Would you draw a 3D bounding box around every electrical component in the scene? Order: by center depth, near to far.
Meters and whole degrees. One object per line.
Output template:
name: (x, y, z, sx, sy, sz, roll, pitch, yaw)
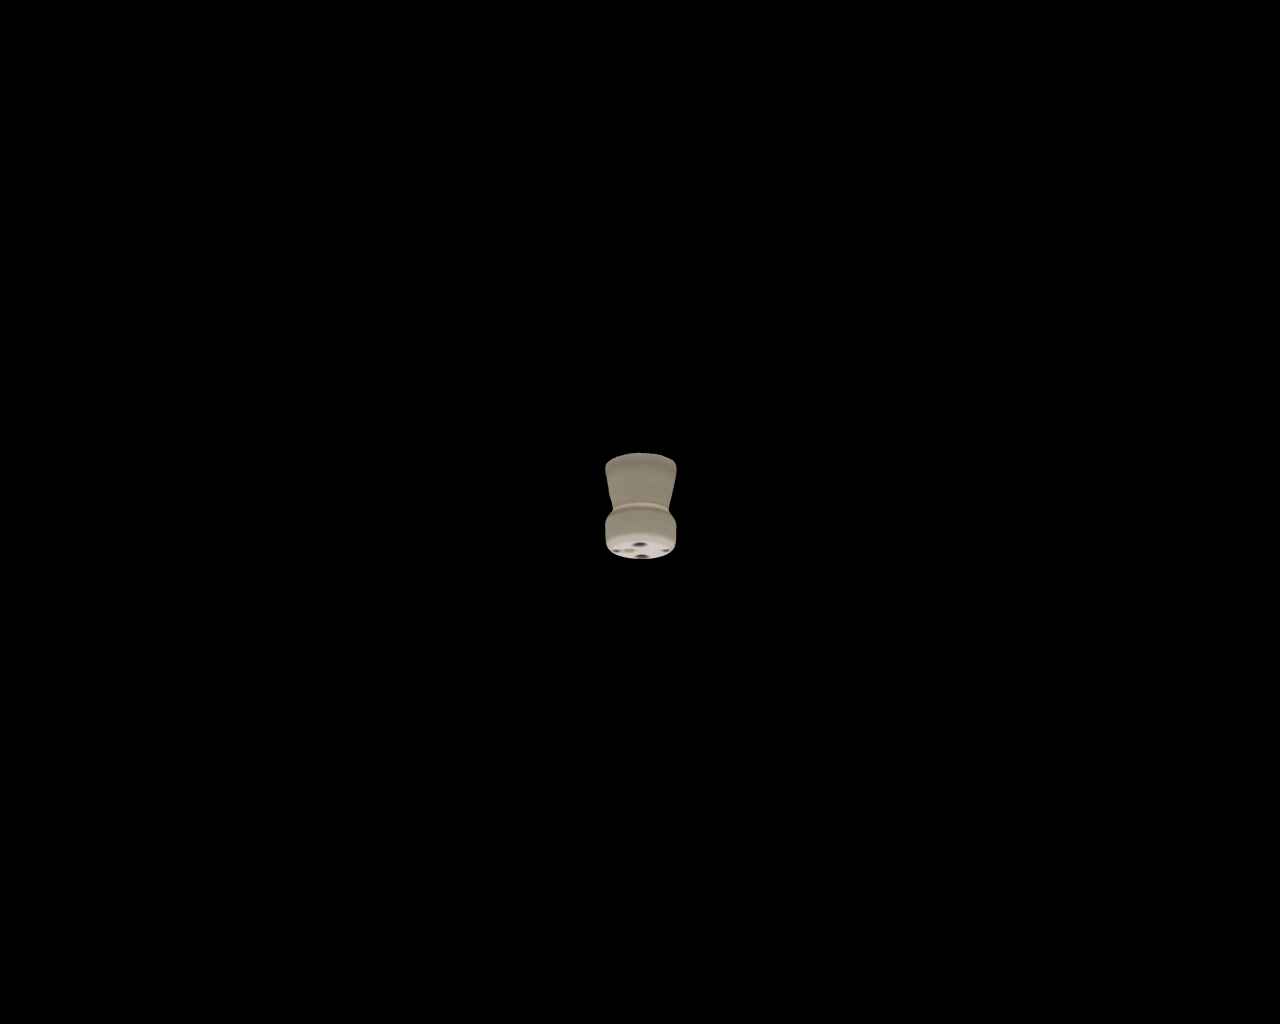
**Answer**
electrical component: (0.001, -0.003, 0.650, 0.045, 0.055, 0.044, 0, -19, 0)
